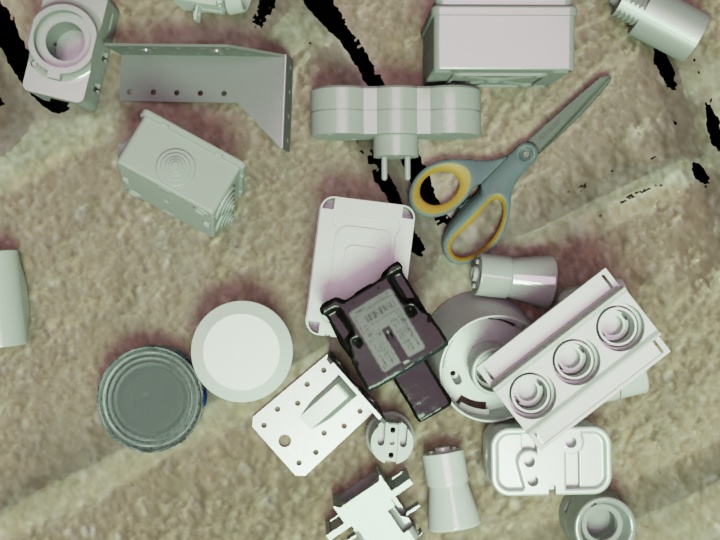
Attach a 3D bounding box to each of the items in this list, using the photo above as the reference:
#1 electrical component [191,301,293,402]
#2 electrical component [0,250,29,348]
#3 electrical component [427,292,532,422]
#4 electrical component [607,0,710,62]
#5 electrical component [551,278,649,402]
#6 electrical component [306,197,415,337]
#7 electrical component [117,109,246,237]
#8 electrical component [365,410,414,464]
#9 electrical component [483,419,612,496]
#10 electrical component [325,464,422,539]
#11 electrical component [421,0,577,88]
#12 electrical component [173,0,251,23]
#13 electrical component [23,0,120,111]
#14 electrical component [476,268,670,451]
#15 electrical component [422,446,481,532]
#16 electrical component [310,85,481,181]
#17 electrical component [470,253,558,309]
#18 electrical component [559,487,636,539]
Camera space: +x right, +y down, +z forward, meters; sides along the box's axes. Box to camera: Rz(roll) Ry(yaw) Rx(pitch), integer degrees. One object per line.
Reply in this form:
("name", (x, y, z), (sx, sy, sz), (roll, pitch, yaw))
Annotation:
("electrical component", (-0.094, 0.064, 0.869), (0.080, 0.051, 0.080), (0, 90, -2))
("electrical component", (-0.312, 0.026, 0.868), (0.079, 0.043, 0.077), (-6, 90, -1))
("electrical component", (0.103, 0.072, 0.880), (0.099, 0.064, 0.099), (-2, 102, -7))
("electrical component", (0.239, -0.209, 0.882), (0.081, 0.043, 0.043), (27, 89, -1))
("electrical component", (0.191, 0.059, 0.875), (0.059, 0.054, 0.095), (-13, 90, -1))
("electrical component", (0.000, 0.000, 0.869), (0.078, 0.057, 0.113), (7, 90, -1))
("electrical component", (-0.141, -0.073, 0.846), (0.100, 0.099, 0.048), (29, 77, -1))
("electrical component", (0.025, 0.137, 0.875), (0.040, 0.046, 0.040), (0, 90, -1))
("electrical component", (0.149, 0.150, 0.871), (0.095, 0.059, 0.053), (-1, 90, -2))
("electrical component", (0.014, 0.201, 0.877), (0.081, 0.042, 0.063), (-34, 92, -1))
("electrical component", (0.106, -0.176, 0.846), (0.109, 0.108, 0.056), (0, 93, -1))
("electrical component", (-0.118, -0.233, 0.872), (0.055, 0.048, 0.066), (9, 90, 6))
("electrical component", (-0.232, -0.179, 0.864), (0.050, 0.056, 0.089), (14, 90, -1))
("electrical component", (0.159, 0.066, 0.814), (0.121, 0.063, 0.078), (-38, 90, 1))
("electrical component", (0.072, 0.177, 0.880), (0.044, 0.044, 0.065), (-9, 86, -1))
("electrical component", (0.029, -0.109, 0.872), (0.138, 0.052, 0.073), (0, 90, -1))
("electrical component", (0.123, 0.006, 0.875), (0.065, 0.044, 0.044), (6, 90, -7))
("electrical component", (0.195, 0.205, 0.879), (0.055, 0.047, 0.055), (0, 90, -1))
